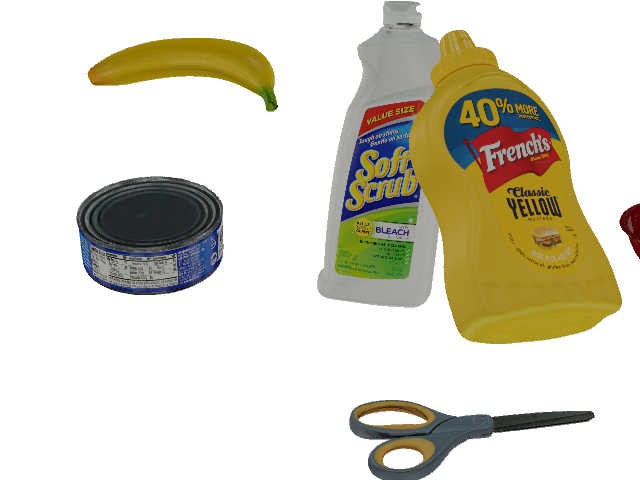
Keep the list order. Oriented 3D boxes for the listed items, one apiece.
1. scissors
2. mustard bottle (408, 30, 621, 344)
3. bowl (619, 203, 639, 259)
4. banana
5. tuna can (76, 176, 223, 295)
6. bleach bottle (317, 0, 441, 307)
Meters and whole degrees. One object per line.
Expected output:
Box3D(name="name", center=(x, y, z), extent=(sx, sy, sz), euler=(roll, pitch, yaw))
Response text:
Box3D(name="scissors", center=(0.122, 0.162, 0.861), extent=(0.202, 0.016, 0.096), euler=(4, 33, 7))
Box3D(name="mustard bottle", center=(0.102, -0.038, 0.618), extent=(0.096, 0.191, 0.058), euler=(-3, -25, -23))
Box3D(name="bowl", center=(0.397, 0.006, 1.123), extent=(0.162, 0.055, 0.162), euler=(-3, 23, 1))
Box3D(name="banana", center=(-0.123, -0.166, 1.014), extent=(0.198, 0.037, 0.069), euler=(9, 45, 18))
Box3D(name="tuna can", center=(-0.100, -0.004, 0.636), extent=(0.086, 0.034, 0.086), euler=(1, 31, -1))
Box3D(name="bleach bottle", center=(0.053, -0.073, 0.897), extent=(0.103, 0.251, 0.068), euler=(6, 18, 13))
